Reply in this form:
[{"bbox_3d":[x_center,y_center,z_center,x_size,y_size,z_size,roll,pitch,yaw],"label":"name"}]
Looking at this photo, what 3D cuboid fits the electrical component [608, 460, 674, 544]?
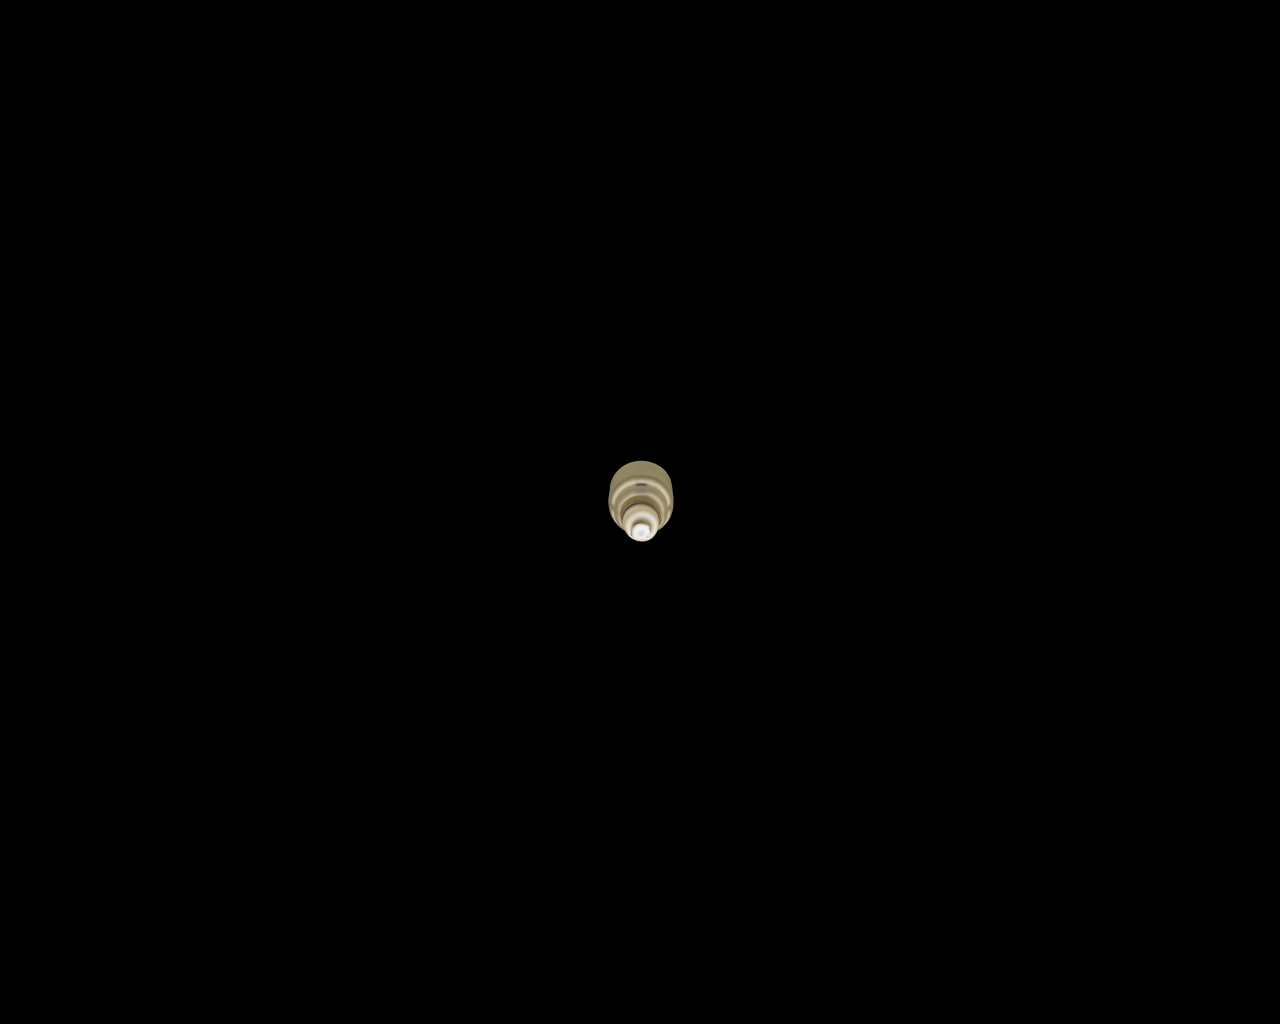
[{"bbox_3d":[0.001,-0.003,0.650,0.040,0.040,0.078,0,23,0],"label":"electrical component"}]
